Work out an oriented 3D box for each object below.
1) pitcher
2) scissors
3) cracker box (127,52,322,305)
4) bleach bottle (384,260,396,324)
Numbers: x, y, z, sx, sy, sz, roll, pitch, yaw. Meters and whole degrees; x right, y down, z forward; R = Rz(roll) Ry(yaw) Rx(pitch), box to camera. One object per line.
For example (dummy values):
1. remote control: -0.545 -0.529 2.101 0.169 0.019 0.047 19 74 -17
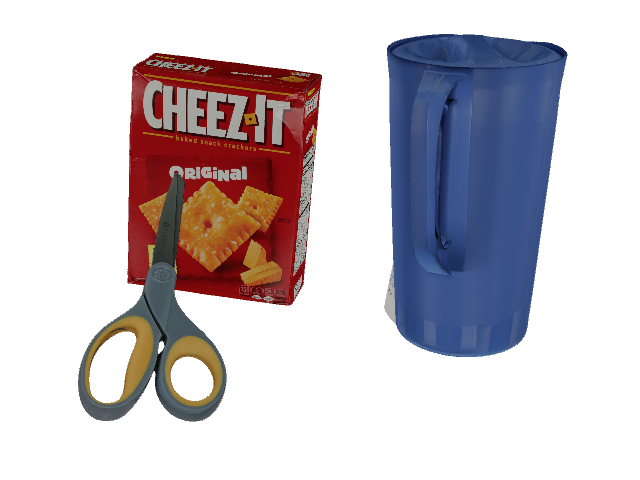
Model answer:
1. pitcher: 0.111 -0.033 0.828 0.149 0.243 0.145 -7 22 -19
2. scissors: -0.087 0.037 0.683 0.096 0.201 0.016 21 -42 2
3. cracker box: -0.092 -0.055 0.994 0.164 0.214 0.072 9 22 8
4. bleach bottle: 0.132 -0.019 1.209 0.068 0.251 0.103 0 21 -23
